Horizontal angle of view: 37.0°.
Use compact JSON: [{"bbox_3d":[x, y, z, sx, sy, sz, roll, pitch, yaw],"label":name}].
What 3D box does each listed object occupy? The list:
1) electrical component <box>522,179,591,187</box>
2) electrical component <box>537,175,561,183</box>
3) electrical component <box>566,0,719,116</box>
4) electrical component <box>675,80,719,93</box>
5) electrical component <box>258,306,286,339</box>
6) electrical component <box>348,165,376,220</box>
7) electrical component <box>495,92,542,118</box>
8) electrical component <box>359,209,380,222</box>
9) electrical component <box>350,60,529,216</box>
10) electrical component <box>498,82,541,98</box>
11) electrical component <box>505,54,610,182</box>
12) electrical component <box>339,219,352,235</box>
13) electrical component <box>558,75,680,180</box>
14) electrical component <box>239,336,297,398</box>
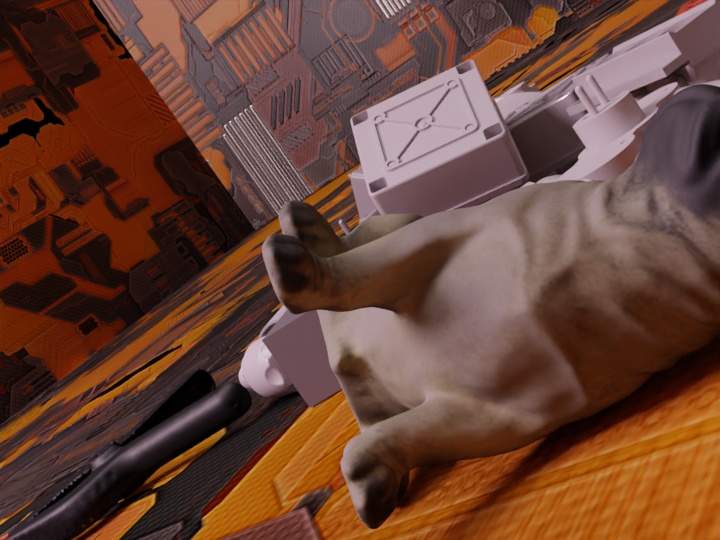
[{"bbox_3d":[0.078,-0.002,0.509,0.074,0.052,0.138,-35,7,-4],"label":"electrical component"},{"bbox_3d":[0.119,-0.041,0.657,0.035,0.035,0.061,-35,5,3],"label":"electrical component"},{"bbox_3d":[0.204,-0.127,0.720,0.079,0.063,0.121,-37,7,-16],"label":"electrical component"},{"bbox_3d":[0.199,-0.084,0.551,0.065,0.044,0.044,-21,15,45],"label":"electrical component"},{"bbox_3d":[-0.044,0.044,0.810,0.043,0.043,0.081,-32,7,19],"label":"electrical component"},{"bbox_3d":[0.041,-0.050,0.900,0.061,0.096,0.062,11,38,37],"label":"electrical component"},{"bbox_3d":[0.150,-0.123,0.973,0.077,0.043,0.079,-5,-24,10],"label":"electrical component"},{"bbox_3d":[0.024,-0.017,0.823,0.048,0.062,0.048,-34,7,5],"label":"electrical component"},{"bbox_3d":[0.057,-0.089,0.799,0.109,0.056,0.108,-24,40,10],"label":"electrical component"},{"bbox_3d":[0.118,-0.120,1.074,0.150,0.061,0.089,-31,8,28],"label":"electrical component"},{"bbox_3d":[0.157,-0.112,0.864,0.109,0.056,0.109,-29,9,38],"label":"electrical component"},{"bbox_3d":[0.000,0.000,0.765,0.083,0.075,0.047,-32,8,21],"label":"electrical component"},{"bbox_3d":[0.145,-0.076,0.605,0.052,0.073,0.138,-29,9,40],"label":"electrical component"},{"bbox_3d":[-0.061,0.067,0.737,0.043,0.043,0.062,-41,8,-38],"label":"electrical component"}]
